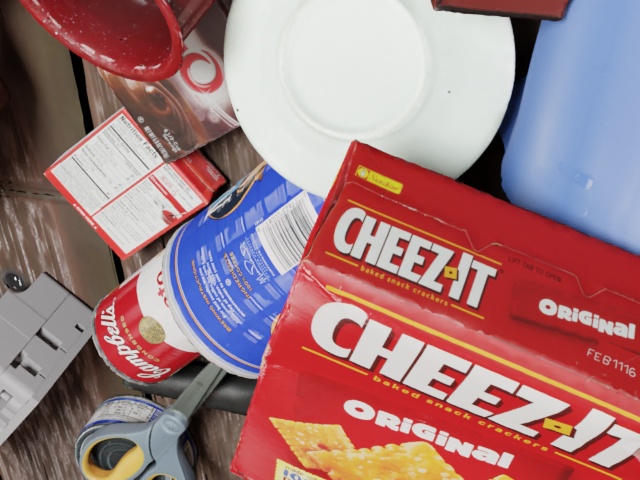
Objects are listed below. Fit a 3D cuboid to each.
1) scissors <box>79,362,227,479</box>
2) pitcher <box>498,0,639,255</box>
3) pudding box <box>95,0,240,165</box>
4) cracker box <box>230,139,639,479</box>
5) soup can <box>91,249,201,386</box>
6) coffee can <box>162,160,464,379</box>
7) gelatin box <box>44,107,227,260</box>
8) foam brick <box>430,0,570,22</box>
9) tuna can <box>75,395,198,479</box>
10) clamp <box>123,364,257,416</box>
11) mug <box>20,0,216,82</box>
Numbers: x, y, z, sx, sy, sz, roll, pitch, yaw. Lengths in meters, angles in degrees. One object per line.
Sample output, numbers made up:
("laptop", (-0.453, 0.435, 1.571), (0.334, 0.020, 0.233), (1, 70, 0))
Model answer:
("scissors", (-0.088, 0.136, 0.720), (0.202, 0.016, 0.096), (-31, 109, 36))
("pitcher", (0.163, -0.109, 0.402), (0.149, 0.145, 0.243), (2, 125, -6))
("pudding box", (-0.076, -0.108, 0.564), (0.090, 0.039, 0.113), (-23, 112, 34))
("cracker box", (0.056, 0.071, 0.475), (0.164, 0.072, 0.214), (22, 147, 2))
("soup can", (-0.085, 0.039, 0.658), (0.068, 0.068, 0.102), (45, 128, -12))
("coffee can", (-0.004, 0.001, 0.571), (0.102, 0.102, 0.141), (45, 129, -12))
("gelatin box", (-0.110, -0.038, 0.637), (0.089, 0.030, 0.073), (-30, 107, 37))
("foam brick", (0.067, -0.128, 0.407), (0.051, 0.078, 0.053), (1, 138, -10))
("tuna can", (-0.136, 0.158, 0.787), (0.086, 0.033, 0.086), (10, 125, 15))
("clamp", (-0.026, 0.108, 0.703), (0.164, 0.036, 0.210), (46, 128, -11))
("mug", (-0.081, -0.136, 0.452), (0.093, 0.081, 0.117), (18, 151, 28))
